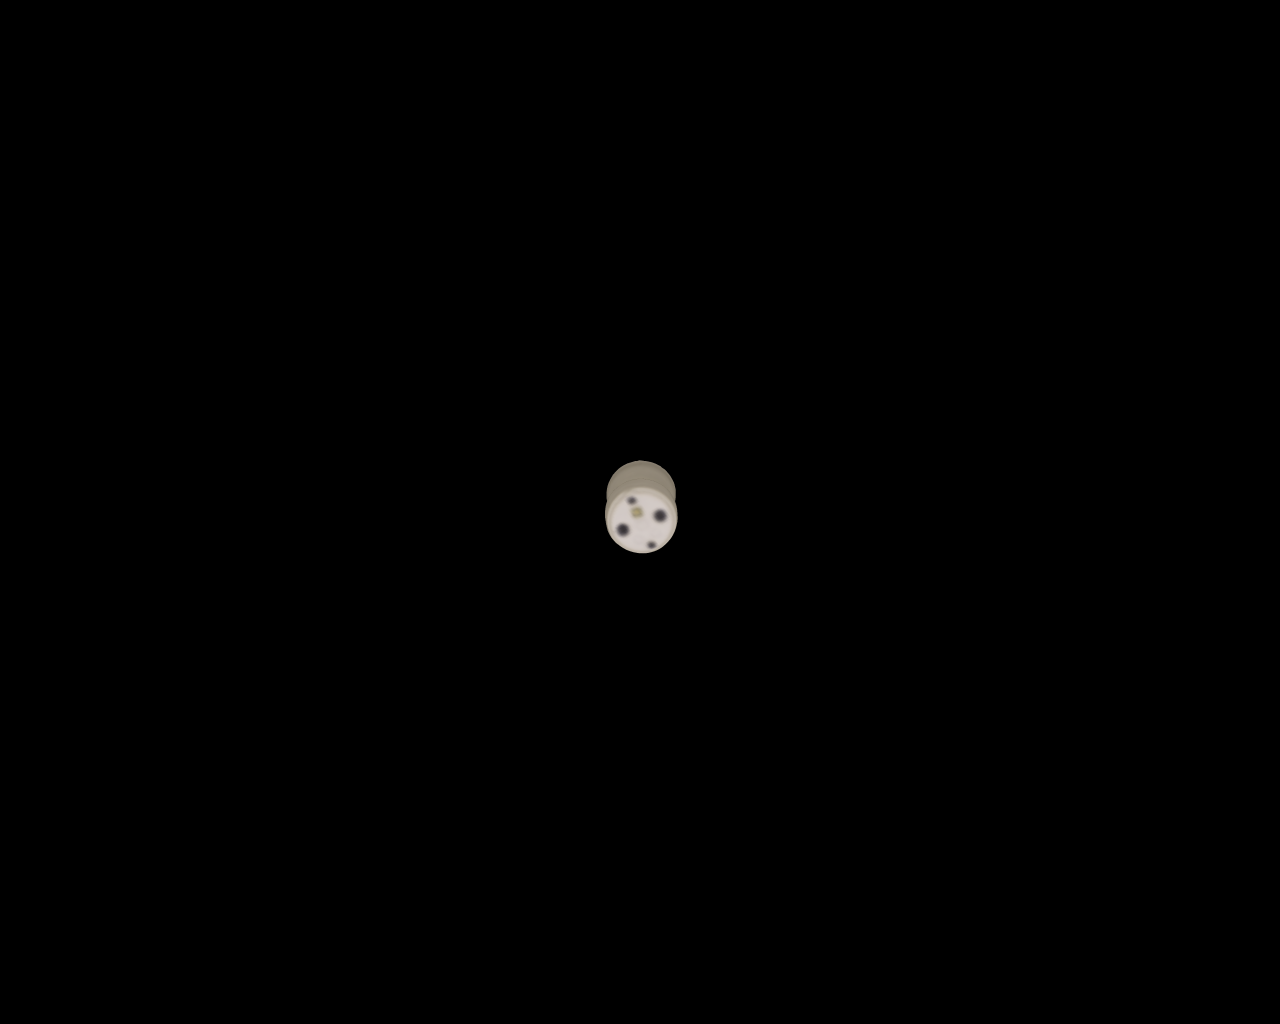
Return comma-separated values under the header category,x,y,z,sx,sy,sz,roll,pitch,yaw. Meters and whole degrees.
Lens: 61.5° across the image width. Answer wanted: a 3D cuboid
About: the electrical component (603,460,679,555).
category,x,y,z,sx,sy,sz,roll,pitch,yaw
electrical component,0.001,-0.003,0.650,0.045,0.044,0.055,0,19,0
